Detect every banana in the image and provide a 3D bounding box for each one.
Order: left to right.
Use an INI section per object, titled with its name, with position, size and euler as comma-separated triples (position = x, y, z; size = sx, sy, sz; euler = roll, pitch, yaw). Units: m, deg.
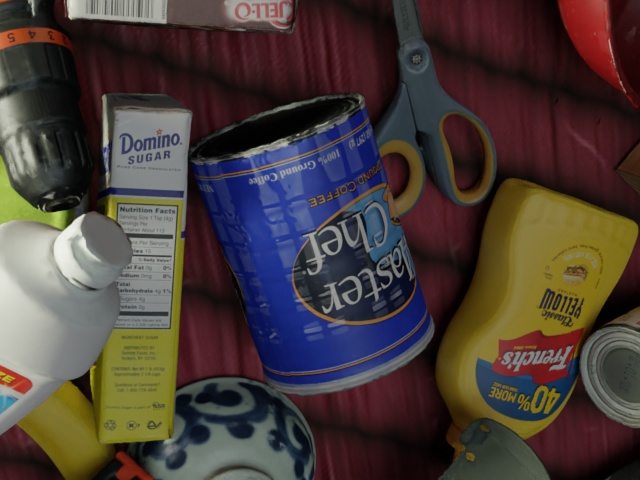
[banana]
position = -0.179, 0.093, 0.606
size = 0.069, 0.037, 0.197
euler = -44, 109, -2

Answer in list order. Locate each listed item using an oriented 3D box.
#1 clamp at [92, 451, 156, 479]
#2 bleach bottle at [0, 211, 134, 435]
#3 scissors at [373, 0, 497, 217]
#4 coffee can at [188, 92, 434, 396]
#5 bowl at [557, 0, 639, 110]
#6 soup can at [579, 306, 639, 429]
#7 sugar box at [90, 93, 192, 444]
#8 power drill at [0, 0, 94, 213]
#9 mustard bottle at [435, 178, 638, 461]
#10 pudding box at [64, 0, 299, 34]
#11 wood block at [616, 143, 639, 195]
[clamp]
position = -0.147, 0.200, 0.613
size = 0.039, 0.120, 0.171
euler = 38, 86, 16
[bleach bottle]
position = -0.187, 0.056, 0.516
size = 0.251, 0.068, 0.102
euler = -34, 114, 29
[scissors]
position = 0.039, -0.089, 0.608
size = 0.096, 0.016, 0.201
euler = -31, 123, 3
[coffee can]
position = -0.004, 0.001, 0.596
size = 0.102, 0.103, 0.140
euler = -21, 107, -9
[bowl]
position = 0.184, -0.155, 0.614
size = 0.161, 0.055, 0.162
euler = -16, 113, -44
[soup can]
position = 0.218, 0.069, 0.667
size = 0.102, 0.069, 0.068
euler = -19, 109, -40
[sugar box]
position = -0.100, 0.011, 0.578
size = 0.048, 0.093, 0.176
euler = -1, 102, -15
[power drill]
position = -0.214, -0.079, 0.514
size = 0.187, 0.057, 0.184
euler = -16, 73, -10
[mustard bottle]
position = 0.124, 0.064, 0.666
size = 0.096, 0.058, 0.192
euler = 15, 99, -30
[pudding box]
position = -0.075, -0.128, 0.554
size = 0.113, 0.090, 0.039
euler = 3, 100, -15
[wood block]
position = 0.298, -0.087, 0.660
size = 0.090, 0.091, 0.206
euler = 41, 91, -19
